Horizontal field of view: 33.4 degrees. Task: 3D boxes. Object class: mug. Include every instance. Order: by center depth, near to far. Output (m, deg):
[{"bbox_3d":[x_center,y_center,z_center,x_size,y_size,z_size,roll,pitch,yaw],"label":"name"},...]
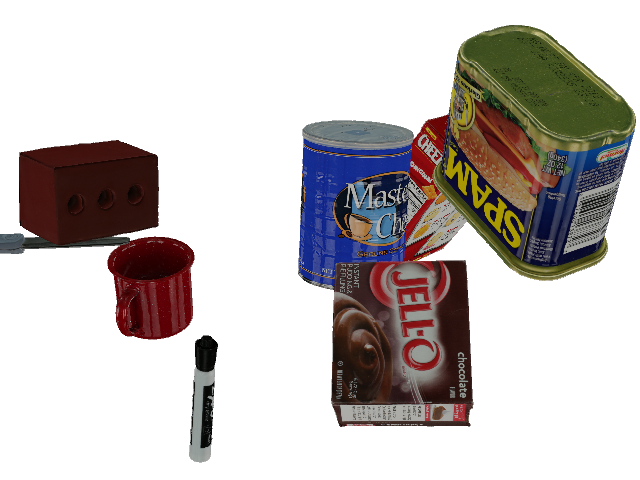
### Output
[{"bbox_3d":[-0.185,0.060,1.153,0.093,0.081,0.117,10,32,16],"label":"mug"}]

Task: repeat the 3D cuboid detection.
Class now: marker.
[{"bbox_3d":[-0.099,0.133,0.896,0.020,0.121,0.020,5,27,-3],"label":"marker"}]

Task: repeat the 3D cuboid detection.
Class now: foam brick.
[{"bbox_3d":[-0.154,-0.033,0.711,0.078,0.053,0.051,-13,25,-38],"label":"foam brick"}]

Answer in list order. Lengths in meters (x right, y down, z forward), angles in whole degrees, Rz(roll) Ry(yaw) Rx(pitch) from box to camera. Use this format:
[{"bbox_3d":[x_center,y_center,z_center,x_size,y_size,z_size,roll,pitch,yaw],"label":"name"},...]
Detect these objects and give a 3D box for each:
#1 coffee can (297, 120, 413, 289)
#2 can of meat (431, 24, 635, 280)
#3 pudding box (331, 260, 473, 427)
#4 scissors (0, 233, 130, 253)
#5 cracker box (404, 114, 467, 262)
[{"bbox_3d":[0.032,-0.034,1.002,0.103,0.140,0.103,2,17,-1],"label":"coffee can"},{"bbox_3d":[0.104,-0.045,0.528,0.057,0.084,0.102,-18,47,-21],"label":"can of meat"},{"bbox_3d":[0.054,0.067,0.709,0.090,0.113,0.039,-2,-34,6],"label":"pudding box"},{"bbox_3d":[-0.266,0.010,0.871,0.202,0.016,0.096,5,24,6],"label":"scissors"},{"bbox_3d":[0.132,-0.058,1.234,0.163,0.072,0.214,-22,-25,-46],"label":"cracker box"}]
